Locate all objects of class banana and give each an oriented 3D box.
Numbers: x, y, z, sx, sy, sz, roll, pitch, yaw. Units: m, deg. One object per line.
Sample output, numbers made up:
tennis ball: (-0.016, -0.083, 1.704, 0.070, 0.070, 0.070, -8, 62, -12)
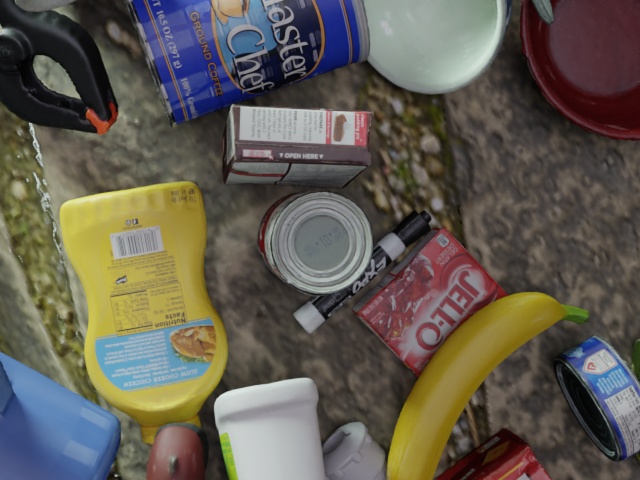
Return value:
banana: (0.103, 0.101, 0.735, 0.069, 0.037, 0.198, 45, 86, -8)

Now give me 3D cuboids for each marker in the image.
marker: (0.032, 0.021, 0.762, 0.121, 0.020, 0.020, -41, 96, -5)

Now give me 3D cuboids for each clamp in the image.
clamp: (-0.201, -0.140, 0.704, 0.171, 0.039, 0.120, 31, 123, -10)

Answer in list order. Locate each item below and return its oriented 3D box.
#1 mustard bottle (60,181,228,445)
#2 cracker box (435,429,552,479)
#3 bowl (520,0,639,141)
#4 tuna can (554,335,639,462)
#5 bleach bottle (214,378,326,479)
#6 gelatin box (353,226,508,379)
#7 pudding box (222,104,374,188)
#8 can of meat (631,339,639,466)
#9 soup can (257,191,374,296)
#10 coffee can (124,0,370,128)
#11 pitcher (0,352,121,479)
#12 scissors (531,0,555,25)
mustard bottle: (-0.113, 0.060, 0.725, 0.096, 0.058, 0.191, -10, 92, -8)
cracker box: (0.135, 0.271, 0.754, 0.164, 0.072, 0.213, -35, 94, -6)
bowl: (0.213, -0.149, 0.763, 0.162, 0.055, 0.162, 0, 91, -7)
tuna can: (0.201, 0.112, 0.752, 0.033, 0.086, 0.086, -28, 94, -4)
bleach bottle: (-0.016, 0.222, 0.694, 0.068, 0.103, 0.251, -9, 78, -10)
gelatin box: (0.080, 0.046, 0.763, 0.089, 0.030, 0.073, -44, 96, -4)
pudding box: (-0.018, -0.060, 0.708, 0.090, 0.113, 0.039, 1, 87, -8)
can of meat: (0.276, 0.118, 0.776, 0.084, 0.057, 0.102, -2, 91, -5)
soup can: (-0.005, 0.001, 0.715, 0.068, 0.102, 0.068, 0, 92, -7)
coffee can: (-0.050, -0.146, 0.707, 0.140, 0.103, 0.103, -20, 94, -6)
pitcher: (-0.250, 0.106, 0.670, 0.242, 0.149, 0.145, 28, 86, -10)
scissors: (0.106, -0.238, 0.740, 0.096, 0.016, 0.202, -2, 73, 3)
